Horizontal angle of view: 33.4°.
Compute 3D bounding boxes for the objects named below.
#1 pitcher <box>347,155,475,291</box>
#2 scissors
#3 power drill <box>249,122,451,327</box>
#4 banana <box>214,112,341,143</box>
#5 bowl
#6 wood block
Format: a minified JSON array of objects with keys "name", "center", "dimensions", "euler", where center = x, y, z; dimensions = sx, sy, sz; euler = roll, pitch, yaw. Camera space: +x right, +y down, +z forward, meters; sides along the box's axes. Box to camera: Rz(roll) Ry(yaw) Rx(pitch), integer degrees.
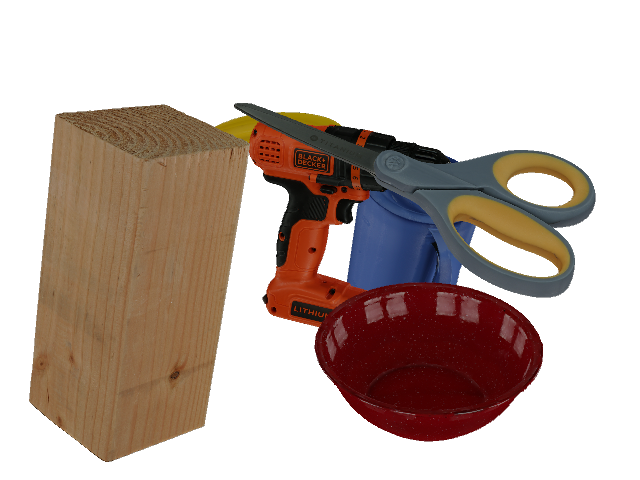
[{"name":"pitcher","center":[0.094,0.037,1.172],"dimensions":[0.145,0.243,0.149],"euler":[25,41,18]},{"name":"scissors","center":[0.057,-0.043,0.561],"dimensions":[0.202,0.016,0.096],"euler":[38,59,25]},{"name":"power drill","center":[0.022,-0.012,0.964],"dimensions":[0.185,0.188,0.057],"euler":[12,23,19]},{"name":"banana","center":[-0.046,-0.129,1.292],"dimensions":[0.198,0.037,0.069],"euler":[8,39,18]},{"name":"bowl","center":[0.076,0.094,0.770],"dimensions":[0.162,0.055,0.162],"euler":[-1,30,0]},{"name":"wood block","center":[-0.121,0.025,0.696],"dimensions":[0.090,0.206,0.090],"euler":[27,26,36]}]
